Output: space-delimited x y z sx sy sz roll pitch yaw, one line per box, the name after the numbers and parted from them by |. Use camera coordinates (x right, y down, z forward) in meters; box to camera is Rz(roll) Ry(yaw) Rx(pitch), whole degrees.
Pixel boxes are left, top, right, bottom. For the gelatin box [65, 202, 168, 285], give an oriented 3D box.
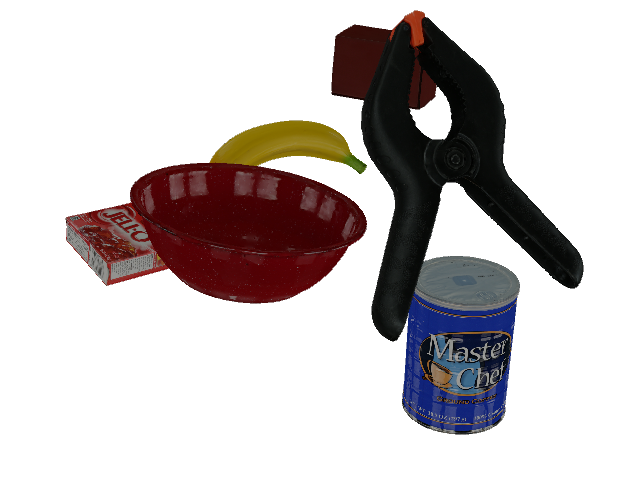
-0.189 0.001 1.007 0.073 0.030 0.089 -15 39 -34 | gelatin box

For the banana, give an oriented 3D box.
-0.042 -0.094 1.105 0.197 0.037 0.070 -9 47 -34 | banana

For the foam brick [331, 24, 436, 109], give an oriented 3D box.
0.054 -0.143 0.877 0.078 0.051 0.052 13 25 18 | foam brick

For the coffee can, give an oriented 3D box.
0.133 0.099 1.026 0.103 0.140 0.103 1 25 -1 | coffee can

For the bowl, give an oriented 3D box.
-0.052 -0.001 0.732 0.162 0.055 0.162 8 22 -4 | bowl

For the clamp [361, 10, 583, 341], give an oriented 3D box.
0.059 -0.032 0.569 0.120 0.171 0.039 -24 -1 -19 | clamp
